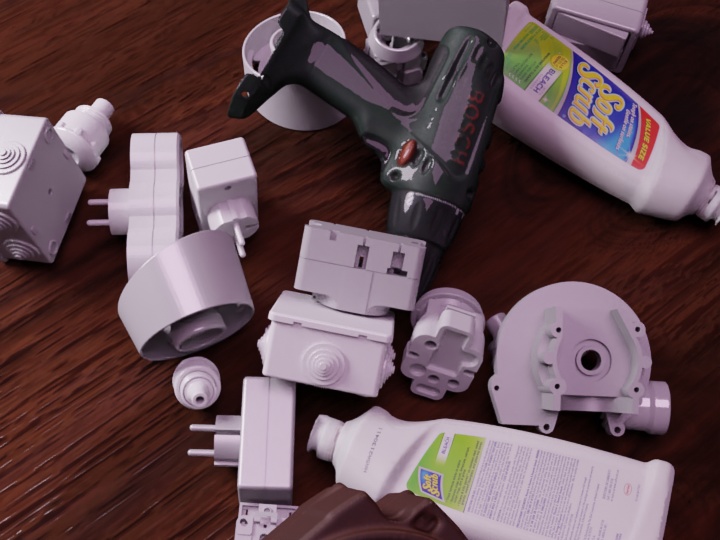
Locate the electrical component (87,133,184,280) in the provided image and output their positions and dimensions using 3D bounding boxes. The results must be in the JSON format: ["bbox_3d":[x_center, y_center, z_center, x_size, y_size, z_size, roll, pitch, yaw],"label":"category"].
[{"bbox_3d":[-0.179,-0.046,0.854,0.074,0.052,0.138,-2,63,-5],"label":"electrical component"}]

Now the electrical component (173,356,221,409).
[{"bbox_3d":[-0.118,0.085,0.783,0.035,0.061,0.035,-2,101,-11],"label":"electrical component"}]

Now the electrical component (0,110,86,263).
[{"bbox_3d":[-0.260,-0.062,0.831,0.048,0.099,0.099,6,61,14],"label":"electrical component"}]

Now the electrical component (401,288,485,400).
[{"bbox_3d":[0.065,0.051,0.812,0.058,0.078,0.057,18,42,-4],"label":"electrical component"}]

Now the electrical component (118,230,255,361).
[{"bbox_3d":[-0.128,0.023,0.796,0.099,0.099,0.064,-21,72,-15],"label":"electrical component"}]

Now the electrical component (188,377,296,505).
[{"bbox_3d":[-0.085,0.123,0.774,0.076,0.047,0.083,2,62,-3],"label":"electrical component"}]

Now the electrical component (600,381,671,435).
[{"bbox_3d":[0.207,0.103,0.813,0.046,0.040,0.040,3,62,4],"label":"electrical component"}]

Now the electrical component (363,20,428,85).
[{"bbox_3d":[0.030,-0.191,0.945,0.066,0.055,0.048,-16,65,-12],"label":"electrical component"}]

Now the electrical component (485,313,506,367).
[{"bbox_3d":[0.119,0.062,0.825,0.043,0.043,0.062,-23,65,-16],"label":"electrical component"}]

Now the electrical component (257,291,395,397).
[{"bbox_3d":[-0.022,0.054,0.790,0.100,0.099,0.048,11,99,1],"label":"electrical component"}]

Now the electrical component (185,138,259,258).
[{"bbox_3d":[-0.102,-0.046,0.842,0.047,0.083,0.075,-16,65,-12],"label":"electrical component"}]

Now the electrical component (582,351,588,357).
[{"bbox_3d":[0.162,0.039,0.829,0.048,0.062,0.048,2,62,-3],"label":"electrical component"}]

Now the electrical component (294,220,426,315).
[{"bbox_3d":[0.000,0.000,0.802,0.089,0.050,0.055,11,99,1],"label":"electrical component"}]

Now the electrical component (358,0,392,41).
[{"bbox_3d":[0.045,-0.251,0.966,0.083,0.075,0.047,-12,64,-10],"label":"electrical component"}]

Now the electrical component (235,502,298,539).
[{"bbox_3d":[-0.066,0.195,0.729,0.042,0.063,0.081,4,62,-1],"label":"electrical component"}]

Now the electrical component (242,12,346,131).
[{"bbox_3d":[-0.053,-0.176,0.940,0.099,0.064,0.099,-4,53,5],"label":"electrical component"}]

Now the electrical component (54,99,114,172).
[{"bbox_3d":[-0.227,-0.116,0.893,0.048,0.048,0.062,22,55,7],"label":"electrical component"}]

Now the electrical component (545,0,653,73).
[{"bbox_3d":[0.216,-0.221,0.971,0.096,0.061,0.061,18,62,5],"label":"electrical component"}]
